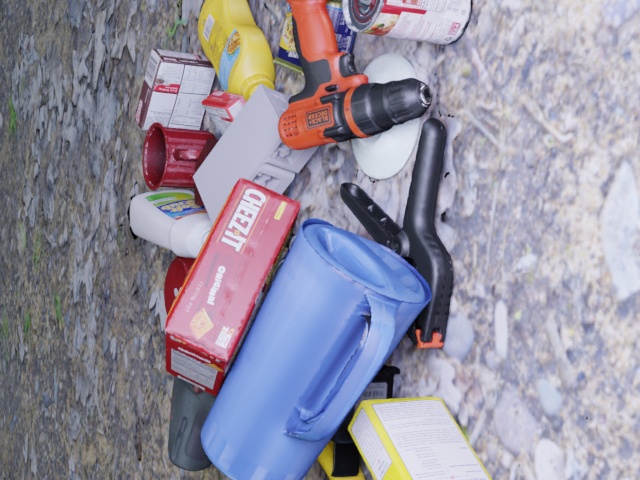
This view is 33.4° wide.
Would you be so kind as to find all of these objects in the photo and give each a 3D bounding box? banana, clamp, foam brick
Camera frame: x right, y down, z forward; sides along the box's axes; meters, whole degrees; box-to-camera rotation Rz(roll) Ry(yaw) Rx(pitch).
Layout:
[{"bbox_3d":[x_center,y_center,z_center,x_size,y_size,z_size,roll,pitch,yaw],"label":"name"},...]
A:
[{"bbox_3d":[0.006,0.233,1.160,0.198,0.037,0.069,30,132,58],"label":"banana"},{"bbox_3d":[0.089,-0.002,1.022,0.165,0.036,0.210,-45,53,49],"label":"clamp"},{"bbox_3d":[-0.129,-0.083,1.373,0.078,0.053,0.051,-96,29,-42],"label":"foam brick"}]

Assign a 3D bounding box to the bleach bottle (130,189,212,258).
[{"bbox_3d":[-0.168,-0.017,1.389,0.251,0.102,0.068,21,115,62],"label":"bleach bottle"}]

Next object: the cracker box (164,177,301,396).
[{"bbox_3d":[-0.092,0.052,1.047,0.214,0.072,0.164,114,180,-72],"label":"cracker box"}]

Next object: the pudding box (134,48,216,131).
[{"bbox_3d":[-0.200,-0.204,1.483,0.039,0.089,0.114,55,133,45],"label":"pudding box"}]

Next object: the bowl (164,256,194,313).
[{"bbox_3d":[-0.170,0.071,1.452,0.162,0.055,0.162,-7,82,60],"label":"bowl"}]

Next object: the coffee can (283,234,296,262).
[{"bbox_3d":[-0.004,0.075,1.115,0.103,0.102,0.140,56,135,45],"label":"coffee can"}]

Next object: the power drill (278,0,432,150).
[{"bbox_3d":[0.025,-0.192,1.064,0.185,0.057,0.187,-10,83,40],"label":"power drill"}]

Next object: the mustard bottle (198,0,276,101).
[{"bbox_3d":[-0.100,-0.230,1.341,0.192,0.058,0.096,64,142,39],"label":"mustard bottle"}]

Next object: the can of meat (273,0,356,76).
[{"bbox_3d":[-0.003,-0.225,1.176,0.102,0.057,0.084,34,115,55],"label":"can of meat"}]

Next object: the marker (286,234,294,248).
[{"bbox_3d":[-0.008,0.001,1.208,0.121,0.020,0.020,-1,88,60],"label":"marker"}]

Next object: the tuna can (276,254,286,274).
[{"bbox_3d":[-0.026,0.059,1.221,0.086,0.033,0.086,-6,83,60],"label":"tuna can"}]

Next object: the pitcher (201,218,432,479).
[{"bbox_3d":[-0.011,0.116,0.972,0.145,0.149,0.243,36,109,20],"label":"pitcher"}]

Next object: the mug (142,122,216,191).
[{"bbox_3d":[-0.185,-0.113,1.459,0.117,0.081,0.093,-6,83,60],"label":"mug"}]

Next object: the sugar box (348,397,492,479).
[{"bbox_3d":[0.102,0.216,0.932,0.176,0.093,0.048,62,139,41],"label":"sugar box"}]

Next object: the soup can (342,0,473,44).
[{"bbox_3d":[0.081,-0.219,0.983,0.069,0.102,0.068,-6,83,60],"label":"soup can"}]

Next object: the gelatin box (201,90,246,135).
[{"bbox_3d":[-0.101,-0.141,1.321,0.073,0.030,0.089,22,148,58],"label":"gelatin box"}]
